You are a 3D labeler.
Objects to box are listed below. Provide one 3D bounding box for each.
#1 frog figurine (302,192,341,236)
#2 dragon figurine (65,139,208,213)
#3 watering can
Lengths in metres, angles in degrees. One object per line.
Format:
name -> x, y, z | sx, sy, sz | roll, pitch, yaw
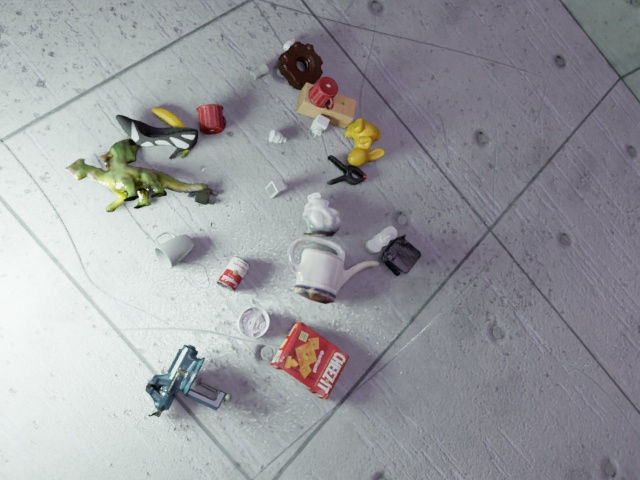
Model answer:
frog figurine -> 0.006, -0.092, 1.833 | 0.137, 0.122, 0.160 | 0, 88, -3
dragon figurine -> -0.585, -0.223, 1.643 | 0.413, 0.120, 0.245 | -14, 74, -34
watering can -> 0.042, 0.116, 1.796 | 0.346, 0.103, 0.228 | 18, 71, -17
